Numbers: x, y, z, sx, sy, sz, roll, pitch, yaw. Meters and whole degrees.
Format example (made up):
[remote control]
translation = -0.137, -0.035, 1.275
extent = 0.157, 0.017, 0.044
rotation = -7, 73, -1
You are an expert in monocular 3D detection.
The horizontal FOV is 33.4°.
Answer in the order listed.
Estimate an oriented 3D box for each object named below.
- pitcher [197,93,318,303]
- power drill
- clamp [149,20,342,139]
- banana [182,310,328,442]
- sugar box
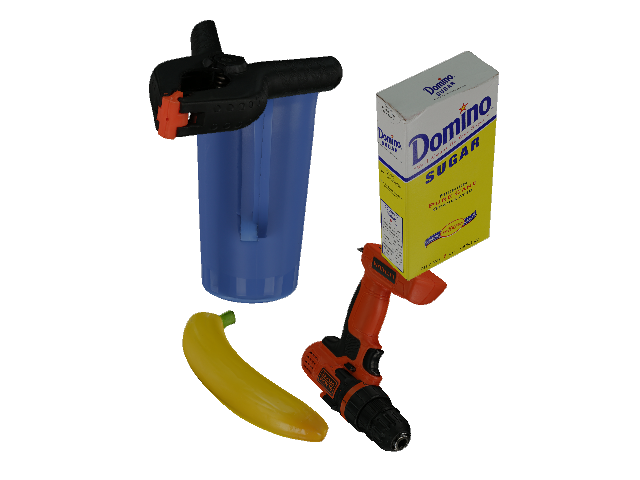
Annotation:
[pitcher]
translation = -0.074, -0.057, 1.159
extent = 0.145, 0.243, 0.148
rotation = 16, 21, 40
[power drill]
translation = 0.064, 0.111, 1.155
extent = 0.057, 0.188, 0.185
rotation = 13, 17, -40
[clamp]
translation = -0.073, -0.115, 0.742
extent = 0.120, 0.039, 0.171
rotation = 19, 28, 25
[banana]
translation = -0.065, 0.102, 0.854
extent = 0.069, 0.037, 0.198
rotation = -10, 30, -24
[sugar box]
translation = 0.095, -0.057, 0.867
extent = 0.093, 0.176, 0.048
rotation = -28, 51, -20
